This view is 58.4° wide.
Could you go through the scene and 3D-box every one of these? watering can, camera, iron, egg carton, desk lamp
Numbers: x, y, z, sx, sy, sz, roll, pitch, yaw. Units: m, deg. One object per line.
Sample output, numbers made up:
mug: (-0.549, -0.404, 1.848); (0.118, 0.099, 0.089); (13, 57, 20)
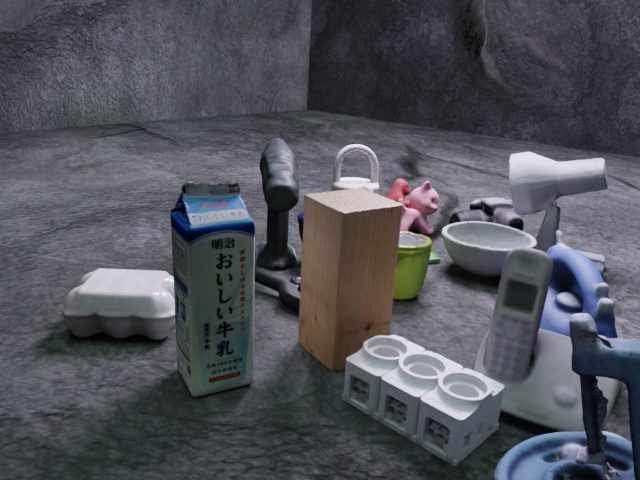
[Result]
watering can: (0.075, -0.098, 1.178); (0.101, 0.194, 0.172); (-7, 22, -28)
camera: (0.341, -0.043, 1.210); (0.137, 0.101, 0.143); (0, 19, -11)
iron: (0.343, 0.088, 0.761); (0.118, 0.141, 0.258); (4, 19, 1)
egg carton: (-0.261, 0.086, 0.773); (0.150, 0.069, 0.107); (2, 19, -4)
desk lamp: (0.456, -0.059, 1.100); (0.202, 0.214, 0.118); (12, 21, 24)

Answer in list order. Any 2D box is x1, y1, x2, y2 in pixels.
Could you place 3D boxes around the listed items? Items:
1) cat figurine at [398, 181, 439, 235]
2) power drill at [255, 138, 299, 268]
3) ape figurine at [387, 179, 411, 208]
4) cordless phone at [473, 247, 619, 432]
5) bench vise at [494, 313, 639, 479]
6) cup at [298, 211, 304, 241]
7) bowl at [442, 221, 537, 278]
cat figurine: (0.210, -0.072, 1.244); (0.128, 0.118, 0.067); (-12, 24, -37)
power drill: (-0.077, -0.065, 1.033); (0.076, 0.208, 0.229); (0, 19, -9)
ape figurine: (0.191, -0.100, 1.364); (0.076, 0.092, 0.077); (0, 19, -11)
cordless phone: (0.250, 0.107, 0.621); (0.147, 0.185, 0.094); (13, 21, 26)
bench vise: (0.225, 0.162, 0.402); (0.207, 0.220, 0.121); (7, 19, 9)
cup: (0.009, 0.004, 1.022); (0.092, 0.095, 0.117); (-5, 21, -23)
bowl: (0.304, 0.023, 1.048); (0.167, 0.075, 0.167); (3, 19, -1)
